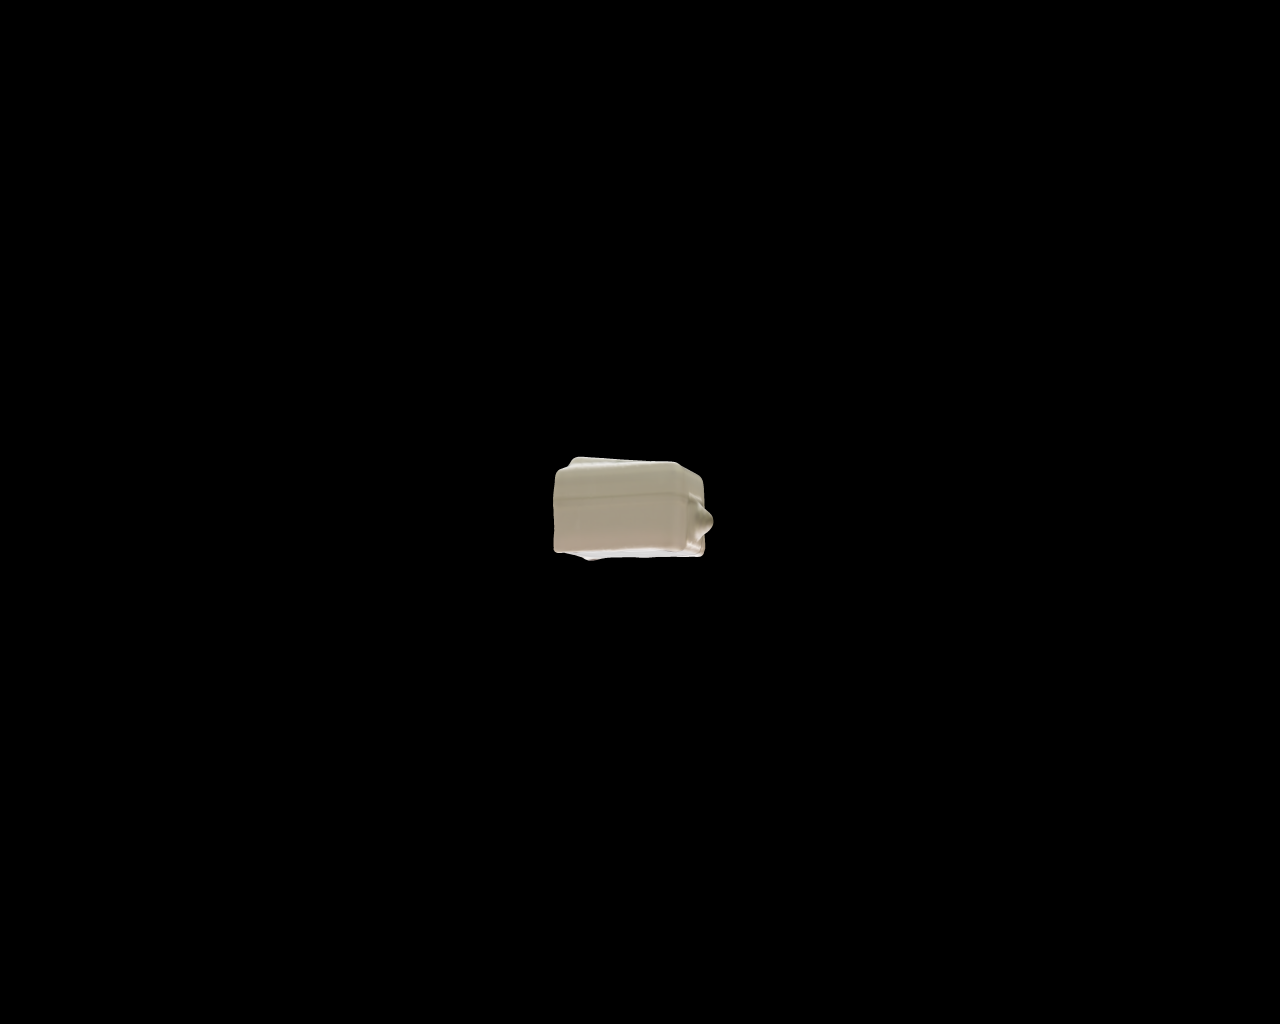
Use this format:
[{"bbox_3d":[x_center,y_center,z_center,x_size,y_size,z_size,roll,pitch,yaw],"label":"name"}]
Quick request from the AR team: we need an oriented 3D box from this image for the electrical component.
[{"bbox_3d":[0.001,-0.003,0.650,0.096,0.061,0.061,-2,-7,18],"label":"electrical component"}]
